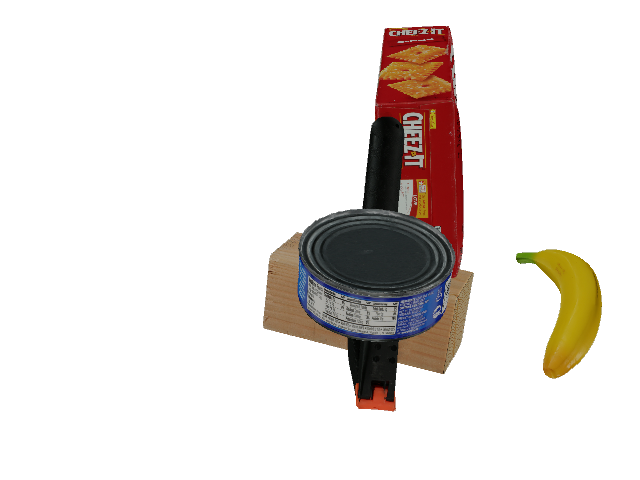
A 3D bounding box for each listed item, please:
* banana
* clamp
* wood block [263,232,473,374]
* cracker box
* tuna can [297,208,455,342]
[{"bbox_3d":[0.233,0.060,1.009,0.070,0.037,0.197,-28,25,17],"label":"banana"},{"bbox_3d":[0.040,0.024,0.793,0.036,0.210,0.165,5,-41,-6],"label":"clamp"},{"bbox_3d":[0.051,0.066,1.164,0.206,0.091,0.090,13,22,16],"label":"wood block"},{"bbox_3d":[0.091,-0.085,0.959,0.072,0.164,0.213,-1,27,7],"label":"cracker box"},{"bbox_3d":[0.030,0.018,0.589,0.086,0.034,0.086,2,32,-2],"label":"tuna can"}]
